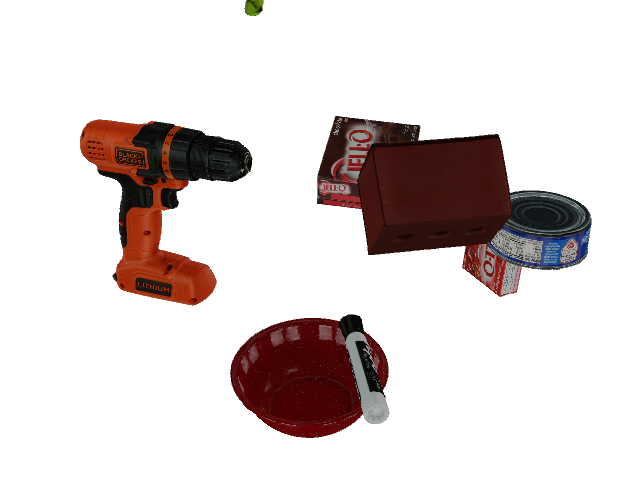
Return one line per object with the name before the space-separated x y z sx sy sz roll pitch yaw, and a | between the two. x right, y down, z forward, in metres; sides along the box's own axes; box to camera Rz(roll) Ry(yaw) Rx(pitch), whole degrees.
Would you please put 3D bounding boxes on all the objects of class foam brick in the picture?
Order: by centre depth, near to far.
foam brick | 0.065 -0.026 0.624 0.078 0.051 0.053 -6 -19 -10

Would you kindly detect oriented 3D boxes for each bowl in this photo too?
bowl | -0.010 0.151 1.099 0.162 0.055 0.162 -2 35 1

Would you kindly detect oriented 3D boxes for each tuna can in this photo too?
tuna can | 0.187 -0.010 0.911 0.086 0.034 0.086 1 29 -1

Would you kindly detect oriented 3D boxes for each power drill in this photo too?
power drill | -0.150 -0.029 1.085 0.185 0.188 0.057 11 30 22

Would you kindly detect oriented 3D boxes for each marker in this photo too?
marker | 0.032 0.095 0.819 0.020 0.020 0.121 0 31 -9

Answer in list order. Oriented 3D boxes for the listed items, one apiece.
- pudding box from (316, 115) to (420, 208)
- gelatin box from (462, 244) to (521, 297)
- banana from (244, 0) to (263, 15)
pudding box | 0.049 -0.076 1.063 0.090 0.039 0.113 8 38 6
gelatin box | 0.200 0.008 1.227 0.030 0.089 0.073 -11 32 -28
banana | -0.104 -0.194 0.682 0.198 0.069 0.037 19 -34 29
